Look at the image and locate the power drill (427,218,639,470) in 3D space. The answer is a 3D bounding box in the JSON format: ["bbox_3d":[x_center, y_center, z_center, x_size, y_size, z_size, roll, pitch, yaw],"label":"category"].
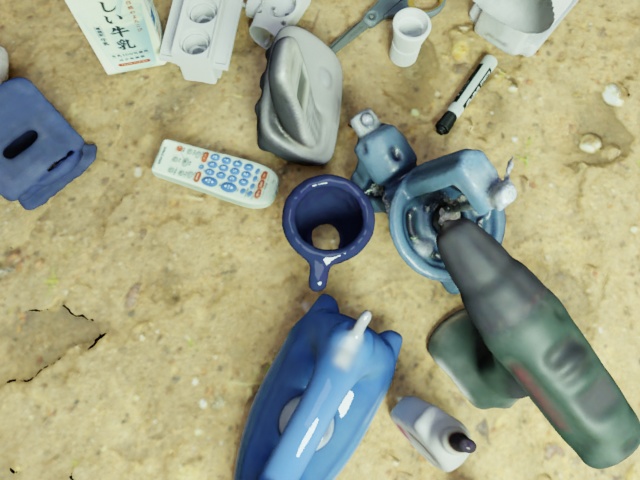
[{"bbox_3d":[0.167,0.096,0.518,0.076,0.208,0.229,-39,79,-11],"label":"power drill"}]

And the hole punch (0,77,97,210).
[{"bbox_3d":[-0.315,-0.102,0.613,0.101,0.091,0.109,44,78,9],"label":"hole punch"}]

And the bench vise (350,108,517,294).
[{"bbox_3d":[0.096,-0.045,0.547,0.207,0.220,0.121,35,76,7],"label":"bench vise"}]

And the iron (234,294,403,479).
[{"bbox_3d":[-0.015,0.175,0.524,0.118,0.141,0.258,27,75,5],"label":"iron"}]

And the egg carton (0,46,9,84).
[{"bbox_3d":[-0.416,-0.162,0.636,0.107,0.069,0.150,14,75,2],"label":"egg carton"}]

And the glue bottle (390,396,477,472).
[{"bbox_3d":[0.108,0.176,0.512,0.078,0.173,0.037,43,78,9],"label":"glue bottle"}]

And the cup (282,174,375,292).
[{"bbox_3d":[0.005,0.002,0.596,0.091,0.095,0.118,8,75,0],"label":"cup"}]

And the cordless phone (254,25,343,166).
[{"bbox_3d":[-0.020,-0.172,0.595,0.094,0.185,0.147,5,75,-1],"label":"cordless phone"}]

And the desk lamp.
[{"bbox_3d":[0.235,-0.300,0.626,0.118,0.213,0.203,39,77,8],"label":"desk lamp"}]
